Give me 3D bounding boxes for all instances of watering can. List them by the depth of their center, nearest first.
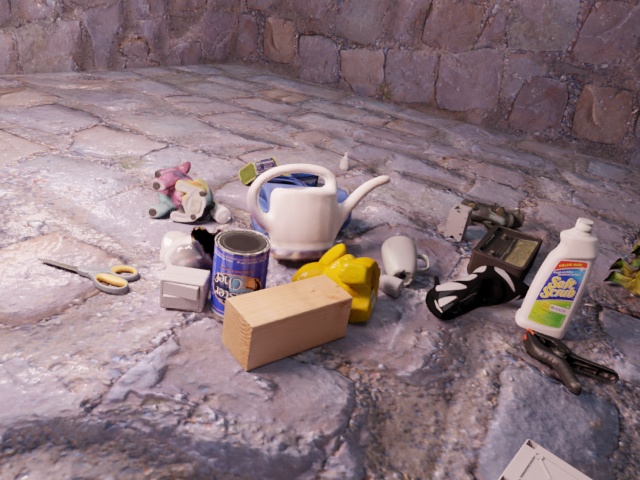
[{"bbox_3d":[0.004,-0.059,1.177,0.348,0.223,0.104,0,8,-21],"label":"watering can"}]

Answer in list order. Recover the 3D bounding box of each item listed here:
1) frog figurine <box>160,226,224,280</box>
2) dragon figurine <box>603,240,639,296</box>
[{"bbox_3d":[-0.270,0.034,1.049,0.158,0.122,0.139,-19,9,29],"label":"frog figurine"},{"bbox_3d":[0.860,0.119,1.279,0.245,0.119,0.415,42,39,21],"label":"dragon figurine"}]
